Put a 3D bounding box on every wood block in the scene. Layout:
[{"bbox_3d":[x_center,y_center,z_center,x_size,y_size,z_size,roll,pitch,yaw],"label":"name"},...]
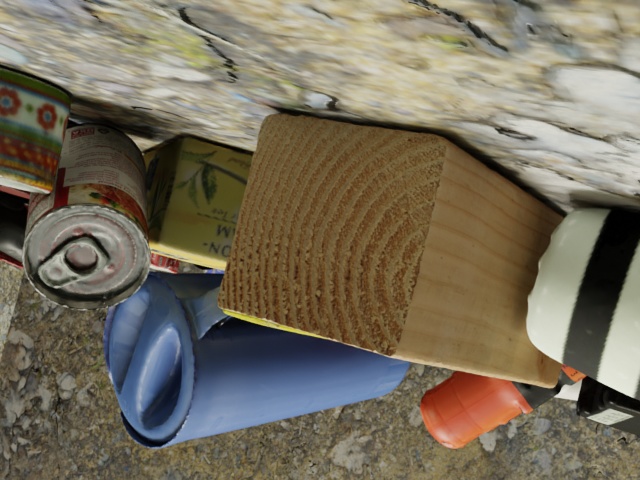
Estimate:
[{"bbox_3d":[0.053,0.012,0.519,0.091,0.090,0.205,12,176,31],"label":"wood block"}]

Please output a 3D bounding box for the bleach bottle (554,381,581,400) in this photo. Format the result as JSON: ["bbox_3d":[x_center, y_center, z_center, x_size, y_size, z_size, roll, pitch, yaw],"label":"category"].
[{"bbox_3d":[0.290,0.099,0.962,0.250,0.102,0.068,9,173,-34],"label":"bleach bottle"}]

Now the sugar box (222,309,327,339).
[{"bbox_3d":[0.024,0.014,0.613,0.048,0.093,0.176,12,175,35],"label":"sugar box"}]

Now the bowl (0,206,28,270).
[{"bbox_3d":[-0.253,-0.039,0.863,0.162,0.055,0.162,34,-171,-6],"label":"bowl"}]

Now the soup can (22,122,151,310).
[{"bbox_3d":[-0.132,-0.016,0.612,0.068,0.069,0.102,15,-152,-19],"label":"soup can"}]

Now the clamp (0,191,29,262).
[{"bbox_3d":[-0.228,-0.035,0.716,0.164,0.036,0.209,58,-161,16],"label":"clamp"}]

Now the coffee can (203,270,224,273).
[{"bbox_3d":[-0.051,0.042,1.174,0.140,0.103,0.103,14,176,4],"label":"coffee can"}]

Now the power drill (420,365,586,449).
[{"bbox_3d":[0.166,0.072,0.775,0.185,0.057,0.187,-34,173,16],"label":"power drill"}]

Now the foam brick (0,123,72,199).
[{"bbox_3d":[-0.184,-0.053,0.679,0.051,0.053,0.078,11,175,33],"label":"foam brick"}]

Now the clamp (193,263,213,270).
[{"bbox_3d":[-0.005,0.001,0.820,0.120,0.039,0.172,-13,-175,-44],"label":"clamp"}]

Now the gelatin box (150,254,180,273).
[{"bbox_3d":[-0.156,-0.008,1.065,0.030,0.073,0.089,12,175,7],"label":"gelatin box"}]

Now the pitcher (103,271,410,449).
[{"bbox_3d":[-0.037,0.082,0.862,0.242,0.145,0.149,-2,-165,-39],"label":"pitcher"}]
